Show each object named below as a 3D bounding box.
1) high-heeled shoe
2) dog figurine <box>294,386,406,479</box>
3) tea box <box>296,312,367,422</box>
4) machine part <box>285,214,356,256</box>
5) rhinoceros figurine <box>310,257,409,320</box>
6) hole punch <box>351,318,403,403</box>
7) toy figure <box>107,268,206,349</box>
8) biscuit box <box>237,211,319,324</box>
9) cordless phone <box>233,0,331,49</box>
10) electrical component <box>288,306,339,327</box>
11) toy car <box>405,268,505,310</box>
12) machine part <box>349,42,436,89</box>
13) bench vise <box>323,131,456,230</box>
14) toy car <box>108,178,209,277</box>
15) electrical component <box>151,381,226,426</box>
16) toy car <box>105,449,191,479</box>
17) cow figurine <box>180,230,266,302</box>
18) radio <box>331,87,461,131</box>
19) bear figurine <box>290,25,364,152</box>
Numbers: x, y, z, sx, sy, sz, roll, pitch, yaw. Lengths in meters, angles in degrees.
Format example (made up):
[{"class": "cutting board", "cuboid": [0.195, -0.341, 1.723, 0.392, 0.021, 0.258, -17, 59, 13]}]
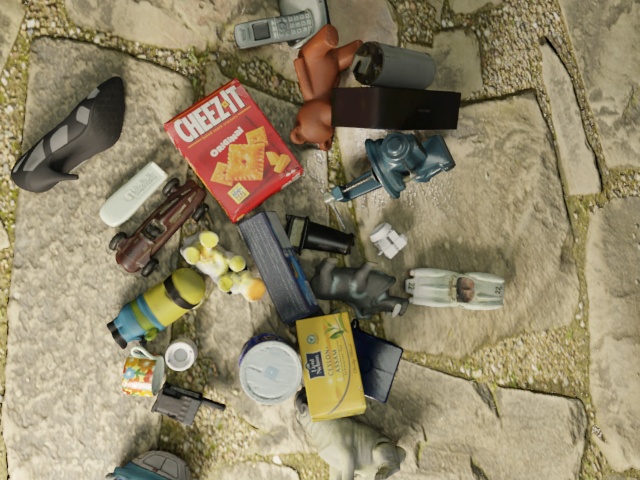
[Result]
[{"class": "high-heeled shoe", "cuboid": [-0.450, -0.192, 0.964, 0.145, 0.086, 0.249, 7, 64, 21]}, {"class": "dog figurine", "cuboid": [0.054, 0.343, 0.978, 0.172, 0.121, 0.190, -8, 71, -33]}, {"class": "tea box", "cuboid": [0.018, 0.220, 0.935, 0.098, 0.068, 0.169, -11, 65, -4]}, {"class": "machine part", "cuboid": [-0.002, -0.003, 1.023, 0.139, 0.039, 0.084, 9, 76, -6]}, {"class": "rhinoceros figurine", "cuboid": [0.076, 0.093, 1.009, 0.190, 0.073, 0.112, 14, 82, -7]}, {"class": "hole punch", "cuboid": [0.087, 0.230, 0.995, 0.116, 0.092, 0.142, 19, 86, -4]}, {"class": "toy figure", "cuboid": [-0.282, 0.120, 0.941, 0.180, 0.089, 0.082, -32, 100, -12]}, {"class": "biscuit box", "cuboid": [-0.074, 0.049, 0.976, 0.063, 0.059, 0.202, -27, 83, 19]}, {"class": "cordless phone", "cuboid": [-0.079, -0.433, 1.023, 0.184, 0.089, 0.146, -12, 89, -6]}, {"class": "electrical component", "cuboid": [-0.011, 0.149, 1.017, 0.094, 0.021, 0.063, -34, 91, -10]}, {"class": "toy car", "cuboid": [0.263, 0.096, 1.048, 0.202, 0.056, 0.073, 5, 85, -9]}, {"class": "machine part", "cuboid": [0.141, -0.322, 1.007, 0.243, 0.079, 0.079, -9, 86, -45]}, {"class": "bench vise", "cuboid": [0.121, -0.124, 1.003, 0.241, 0.223, 0.129, -26, 85, 20]}, {"class": "toy car", "cuboid": [-0.288, -0.025, 0.972, 0.089, 0.053, 0.202, 42, 82, 0]}, {"class": "electrical component", "cuboid": [-0.230, 0.292, 0.945, 0.119, 0.075, 0.047, 23, 81, -10]}, {"class": "toy car", "cuboid": [-0.277, 0.416, 0.921, 0.162, 0.109, 0.103, 26, 59, 5]}, {"class": "cow figurine", "cuboid": [-0.177, 0.051, 0.971, 0.167, 0.098, 0.068, 44, 75, -23]}, {"class": "radio", "cuboid": [0.136, -0.236, 0.972, 0.229, 0.131, 0.073, -8, 107, -39]}, {"class": "bear figurine", "cuboid": [0.009, -0.274, 1.001, 0.120, 0.132, 0.195, 10, 75, -43]}]
